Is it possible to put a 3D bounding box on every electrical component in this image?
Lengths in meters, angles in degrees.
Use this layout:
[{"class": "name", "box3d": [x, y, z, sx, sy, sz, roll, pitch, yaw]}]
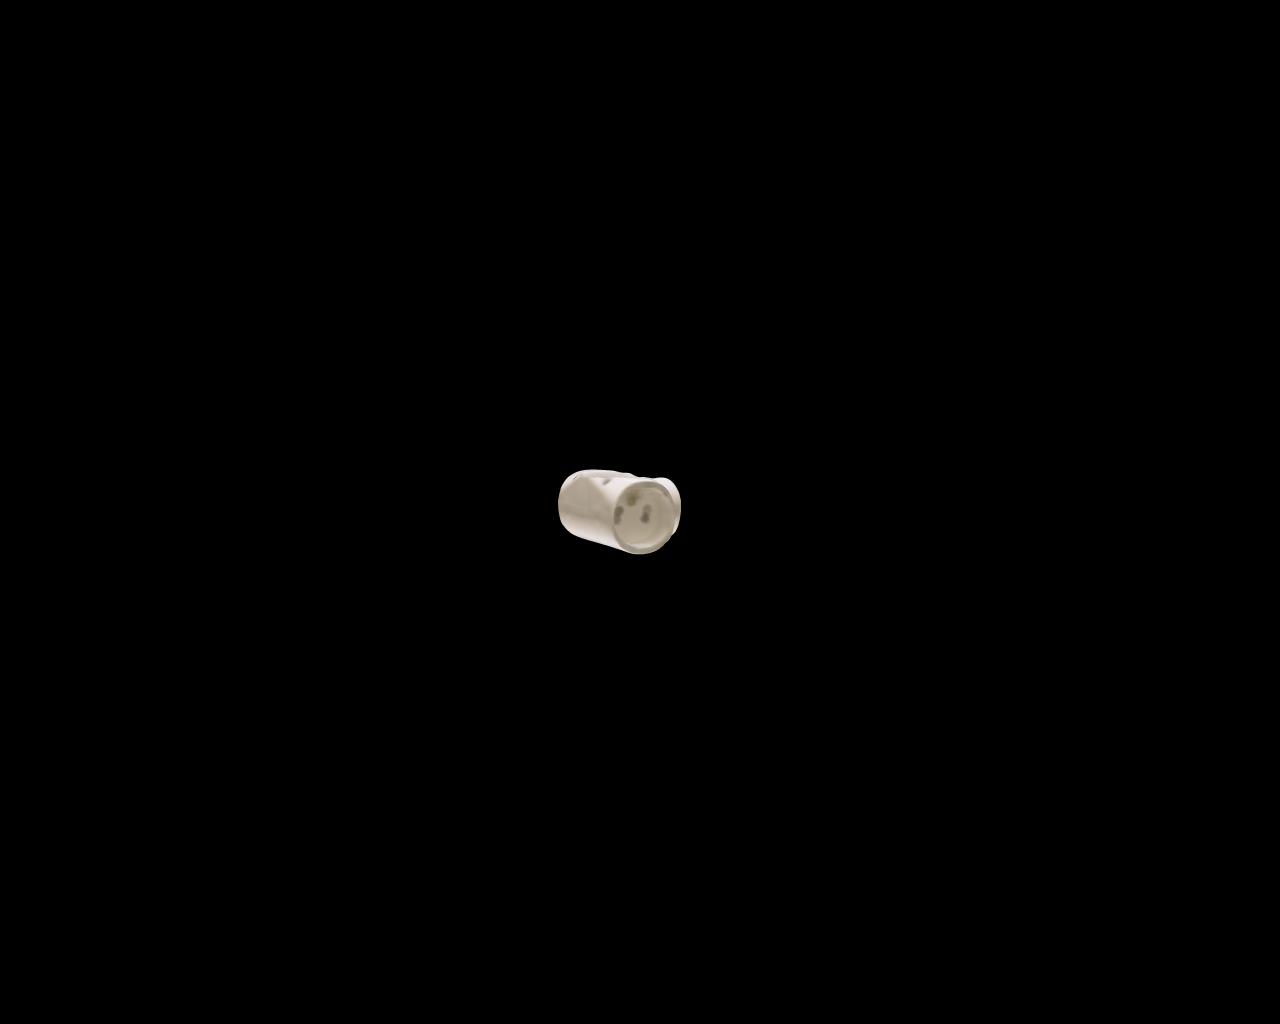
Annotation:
[{"class": "electrical component", "box3d": [0.001, -0.003, 0.650, 0.079, 0.044, 0.077, -4, 8, -27]}]
